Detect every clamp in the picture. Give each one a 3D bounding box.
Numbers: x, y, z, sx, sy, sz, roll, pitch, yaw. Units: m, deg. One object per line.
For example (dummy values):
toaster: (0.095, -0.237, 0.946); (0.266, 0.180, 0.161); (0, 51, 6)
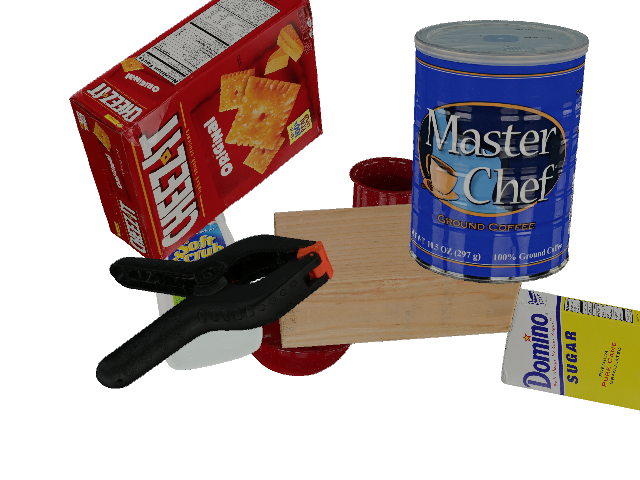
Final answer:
clamp: (-0.077, 0.043, 0.729); (0.172, 0.120, 0.039); (-13, -45, 17)

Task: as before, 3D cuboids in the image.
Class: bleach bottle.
bleach bottle: (-0.135, 0.025, 1.117); (0.102, 0.068, 0.251); (-11, 37, -12)

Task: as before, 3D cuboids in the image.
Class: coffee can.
coffee can: (0.108, -0.058, 0.661); (0.103, 0.140, 0.103); (0, 22, 0)

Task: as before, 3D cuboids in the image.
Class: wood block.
wood block: (0.064, 0.029, 0.952); (0.206, 0.091, 0.090); (-4, -43, -4)

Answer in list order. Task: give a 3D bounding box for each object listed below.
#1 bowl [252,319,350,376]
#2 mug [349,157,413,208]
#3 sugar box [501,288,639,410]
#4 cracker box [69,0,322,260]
bowl: (-0.032, 0.124, 1.339); (0.162, 0.055, 0.162); (5, 23, -2)
mug: (0.088, -0.036, 1.167); (0.117, 0.081, 0.093); (-4, 29, -10)
sugar box: (0.270, 0.110, 1.043); (0.176, 0.093, 0.048); (9, 22, 8)
cracker box: (-0.095, -0.105, 0.913); (0.072, 0.164, 0.213); (34, 60, 28)
